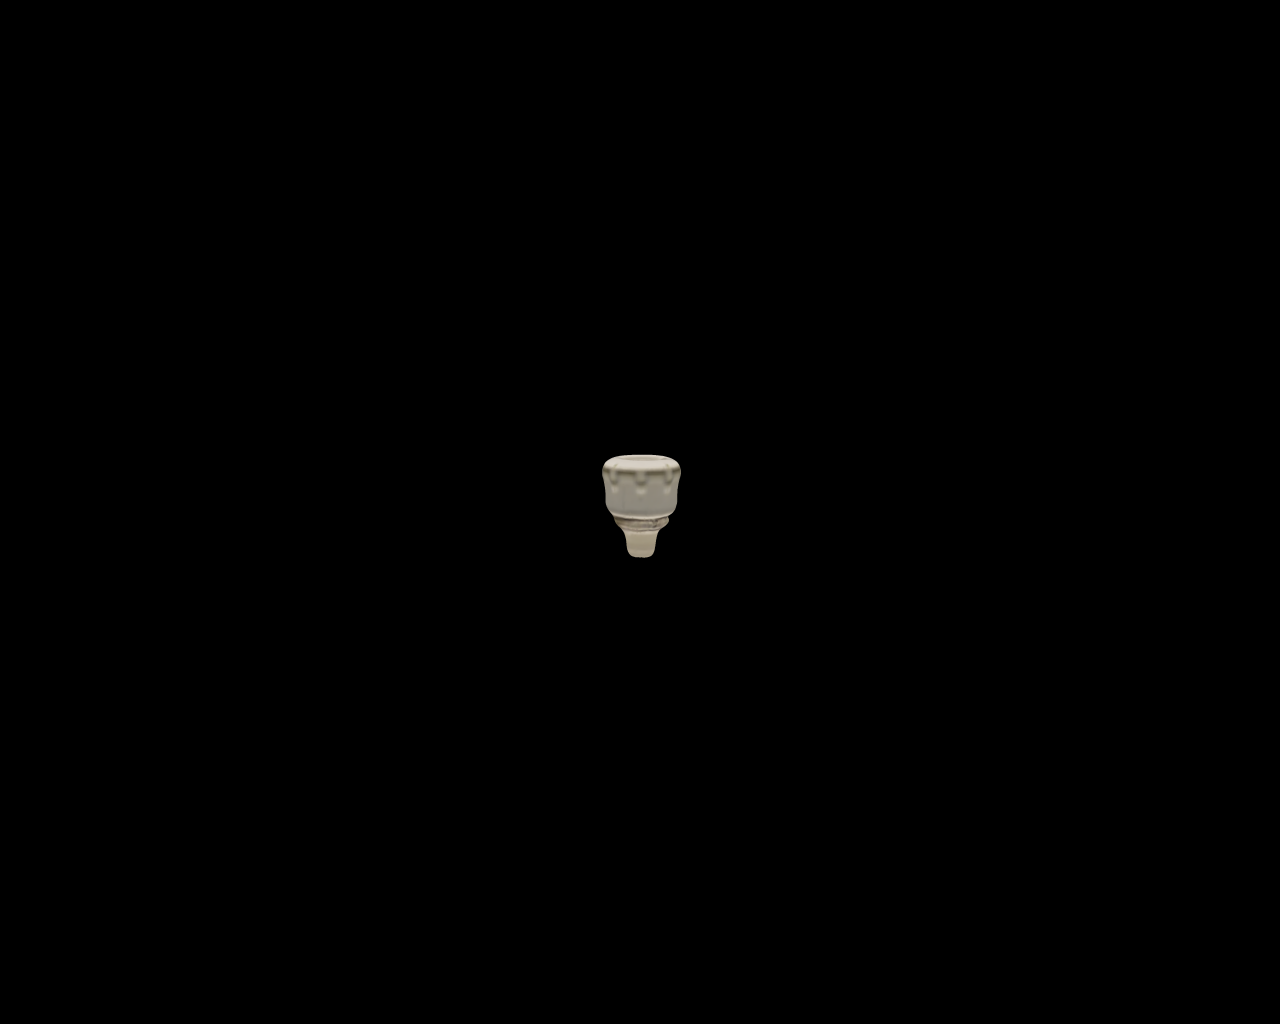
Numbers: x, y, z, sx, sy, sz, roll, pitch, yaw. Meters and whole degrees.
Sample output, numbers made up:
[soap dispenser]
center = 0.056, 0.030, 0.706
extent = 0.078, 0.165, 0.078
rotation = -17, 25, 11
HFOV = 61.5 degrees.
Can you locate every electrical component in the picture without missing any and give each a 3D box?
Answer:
[electrical component]
center = 0.001, -0.003, 0.650
extent = 0.048, 0.062, 0.048
rotation = 0, 9, 0
